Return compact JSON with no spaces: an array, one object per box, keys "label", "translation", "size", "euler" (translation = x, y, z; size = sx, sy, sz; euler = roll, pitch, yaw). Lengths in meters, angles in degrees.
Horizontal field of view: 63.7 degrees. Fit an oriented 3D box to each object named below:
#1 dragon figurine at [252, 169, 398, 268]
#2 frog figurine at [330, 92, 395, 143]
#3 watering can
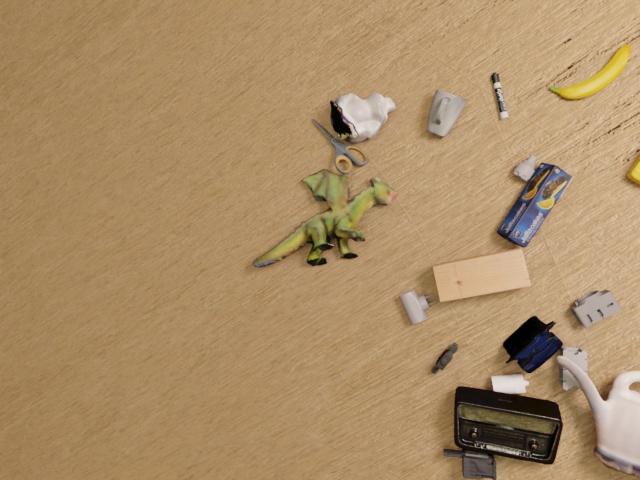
[{"label":"dragon figurine","translation":[0.004,-0.069,1.365],"size":[0.409,0.120,0.247],"euler":[-9,67,13]},{"label":"frog figurine","translation":[0.111,-0.332,1.354],"size":[0.161,0.120,0.139],"euler":[-31,67,-24]},{"label":"watering can","translation":[0.651,0.385,1.112],"size":[0.348,0.104,0.224],"euler":[16,89,0]}]
